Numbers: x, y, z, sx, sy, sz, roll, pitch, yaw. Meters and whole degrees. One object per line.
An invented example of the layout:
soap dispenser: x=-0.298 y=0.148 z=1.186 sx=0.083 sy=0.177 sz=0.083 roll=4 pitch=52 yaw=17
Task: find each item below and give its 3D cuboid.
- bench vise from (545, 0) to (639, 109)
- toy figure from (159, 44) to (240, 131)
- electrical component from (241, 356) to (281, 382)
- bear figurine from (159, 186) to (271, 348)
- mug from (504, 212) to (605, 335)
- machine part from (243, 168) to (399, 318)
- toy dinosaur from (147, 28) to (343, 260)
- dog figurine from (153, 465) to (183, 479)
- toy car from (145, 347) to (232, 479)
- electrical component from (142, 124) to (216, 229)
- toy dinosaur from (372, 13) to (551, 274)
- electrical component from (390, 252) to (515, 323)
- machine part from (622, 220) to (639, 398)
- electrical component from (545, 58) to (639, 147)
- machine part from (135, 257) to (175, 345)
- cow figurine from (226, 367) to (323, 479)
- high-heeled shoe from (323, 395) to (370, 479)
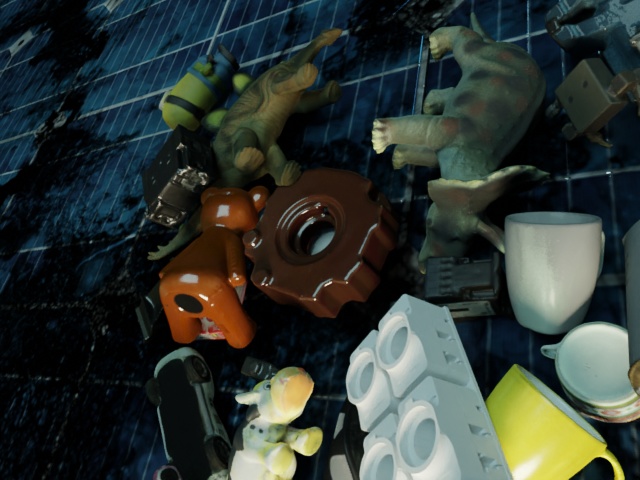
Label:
bench vise: x=0.377 y=-0.258 z=0.561 sx=0.241 sy=0.128 sz=0.224 roll=-32 pitch=54 yaw=34
toy figure: x=-0.224 y=-0.280 z=1.006 sx=0.180 sy=0.082 sz=0.089 roll=-46 pitch=45 yaw=-5
electrical component: x=-0.059 y=0.155 z=0.618 sx=0.094 sy=0.063 sz=0.021 roll=8 pitch=65 yaw=37
bear figurine: x=-0.128 y=0.024 z=0.698 sx=0.120 sy=0.131 sz=0.196 roll=-1 pitch=41 yaw=17
mug: x=0.222 y=0.029 z=0.505 sx=0.081 sy=0.109 sz=0.107 roll=16 pitch=108 yaw=56
machine part: x=-0.001 y=-0.002 z=0.607 sx=0.179 sy=0.056 sz=0.179 roll=-14 pitch=56 yaw=22
toy dinosaur: x=-0.114 y=-0.146 z=0.836 sx=0.471 sy=0.105 sz=0.199 roll=-55 pitch=40 yaw=-5
dog figurine: x=-0.202 y=0.344 z=0.556 sx=0.191 sy=0.108 sz=0.219 roll=46 pitch=116 yaw=5
toy car: x=-0.156 y=0.219 z=0.646 sx=0.073 sy=0.056 sz=0.202 roll=-32 pitch=50 yaw=4
electrical component: x=-0.214 y=-0.101 z=0.803 sx=0.115 sy=0.058 sz=0.134 roll=-45 pitch=41 yaw=22
toy dinosaur: x=0.194 y=-0.151 z=0.631 sx=0.192 sy=0.131 sz=0.405 roll=17 pitch=66 yaw=26
electrical component: x=0.135 y=0.053 z=0.556 sx=0.119 sy=0.074 sz=0.048 roll=-9 pitch=56 yaw=32
machine part: x=0.281 y=0.049 z=0.418 sx=0.079 sy=0.079 sz=0.243 roll=-5 pitch=33 yaw=31
electrical component: x=0.295 y=-0.146 z=0.571 sx=0.045 sy=0.102 sz=0.078 roll=-9 pitch=60 yaw=-18
machine part: x=-0.228 y=0.080 z=0.780 sx=0.139 sy=0.039 sz=0.084 roll=-51 pitch=40 yaw=21
cow figurine: x=-0.052 y=0.201 z=0.546 sx=0.098 sy=0.068 sz=0.167 roll=13 pitch=97 yaw=45
high-heeled shoe: x=0.021 y=0.264 z=0.511 sx=0.145 sy=0.086 sz=0.249 roll=-52 pitch=20 yaw=35
